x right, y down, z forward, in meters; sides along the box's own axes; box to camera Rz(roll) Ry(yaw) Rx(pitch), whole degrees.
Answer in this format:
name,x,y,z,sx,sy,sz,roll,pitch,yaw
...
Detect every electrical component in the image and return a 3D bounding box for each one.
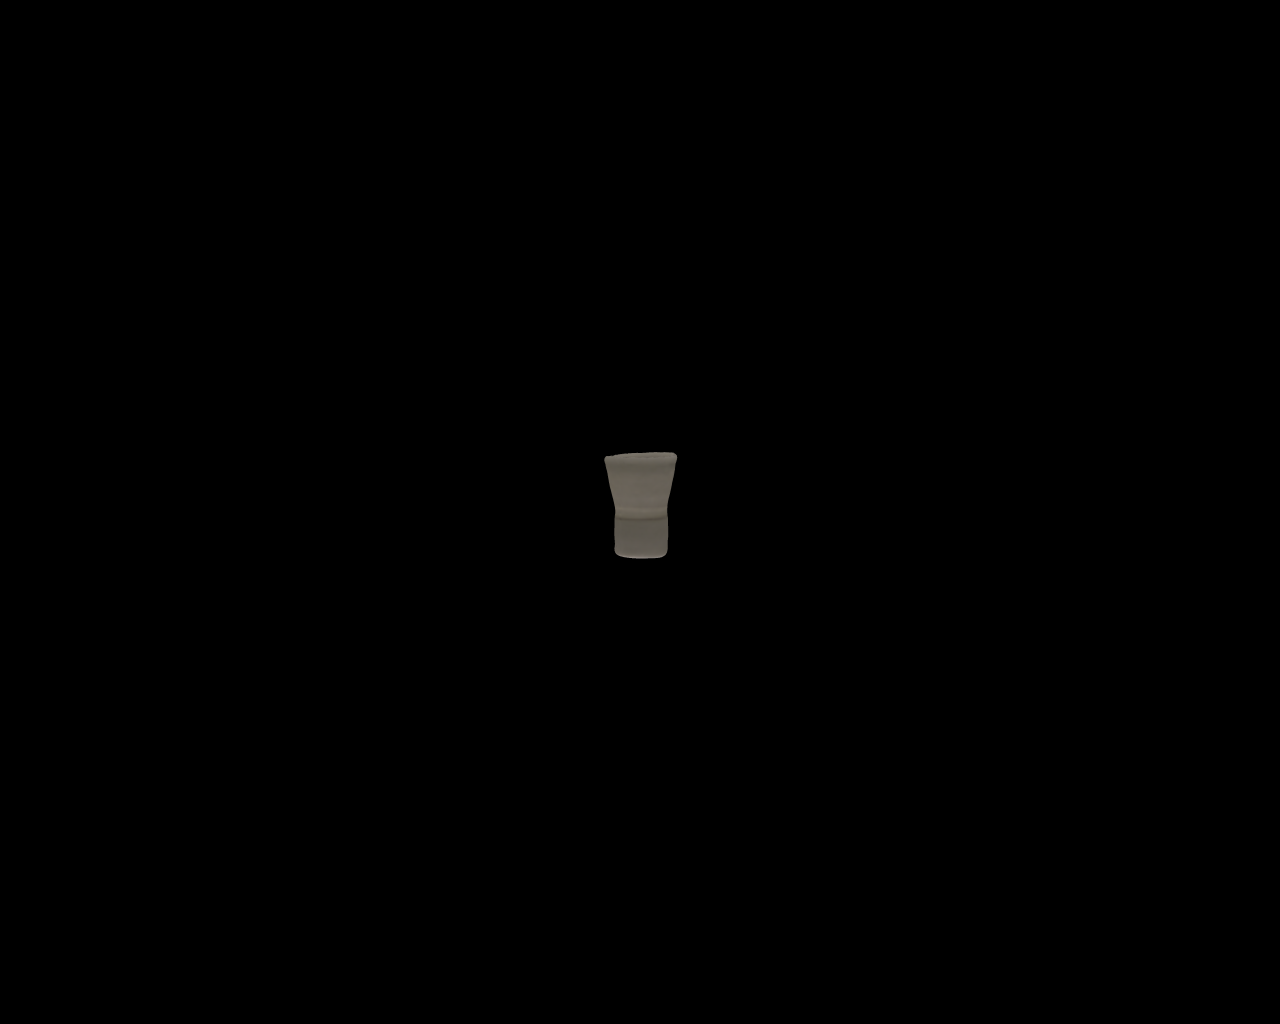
name,x,y,z,sx,sy,sz,roll,pitch,yaw
electrical component,0.001,-0.003,0.650,0.044,0.065,0.044,0,7,0
